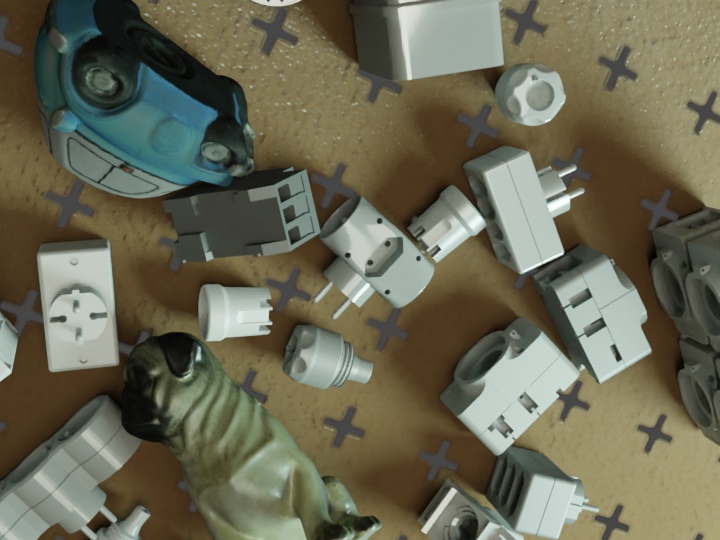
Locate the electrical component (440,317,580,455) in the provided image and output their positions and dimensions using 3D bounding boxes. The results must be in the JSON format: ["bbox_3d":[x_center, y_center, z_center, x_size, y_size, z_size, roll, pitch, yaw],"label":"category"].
[{"bbox_3d":[0.110,0.085,0.818,0.089,0.050,0.055,-45,108,-1],"label":"electrical component"}]

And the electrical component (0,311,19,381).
[{"bbox_3d":[-0.275,0.029,0.686,0.056,0.109,0.108,-38,107,-5],"label":"electrical component"}]

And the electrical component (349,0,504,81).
[{"bbox_3d":[0.042,-0.164,0.717,0.078,0.113,0.057,-11,107,-11],"label":"electrical component"}]

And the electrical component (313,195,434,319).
[{"bbox_3d":[0.000,0.000,0.778,0.077,0.043,0.079,43,90,-17],"label":"electrical component"}]

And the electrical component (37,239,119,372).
[{"bbox_3d":[-0.189,0.027,0.722,0.047,0.076,0.083,-5,103,-12],"label":"electrical component"}]

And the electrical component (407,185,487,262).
[{"bbox_3d":[0.063,-0.033,0.788,0.046,0.040,0.040,-41,107,3],"label":"electrical component"}]

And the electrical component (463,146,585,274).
[{"bbox_3d":[0.130,-0.053,0.795,0.076,0.047,0.083,-25,106,-7],"label":"electrical component"}]

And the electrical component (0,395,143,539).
[{"bbox_3d":[-0.205,0.160,0.759,0.138,0.052,0.073,-42,107,-2],"label":"electrical component"}]

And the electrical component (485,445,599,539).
[{"bbox_3d":[0.149,0.176,0.838,0.077,0.066,0.047,15,97,-16],"label":"electrical component"}]

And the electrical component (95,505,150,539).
[{"bbox_3d":[-0.176,0.199,0.783,0.035,0.035,0.061,39,89,-17],"label":"electrical component"}]

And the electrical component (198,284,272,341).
[{"bbox_3d":[-0.089,0.030,0.766,0.046,0.040,0.040,-1,102,-19],"label":"electrical component"}]

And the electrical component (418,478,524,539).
[{"bbox_3d":[0.089,0.203,0.827,0.064,0.081,0.042,32,95,-46],"label":"electrical component"}]

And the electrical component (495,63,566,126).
[{"bbox_3d":[0.117,-0.126,0.769,0.043,0.062,0.043,-3,102,-13],"label":"electrical component"}]

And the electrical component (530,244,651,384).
[{"bbox_3d":[0.180,0.031,0.823,0.056,0.050,0.089,-30,107,-5],"label":"electrical component"}]

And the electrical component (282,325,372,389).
[{"bbox_3d":[-0.022,0.066,0.787,0.062,0.043,0.043,18,97,-18],"label":"electrical component"}]

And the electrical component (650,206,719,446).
[{"bbox_3d":[0.288,0.055,0.825,0.060,0.105,0.186,-21,105,-8],"label":"electrical component"}]
